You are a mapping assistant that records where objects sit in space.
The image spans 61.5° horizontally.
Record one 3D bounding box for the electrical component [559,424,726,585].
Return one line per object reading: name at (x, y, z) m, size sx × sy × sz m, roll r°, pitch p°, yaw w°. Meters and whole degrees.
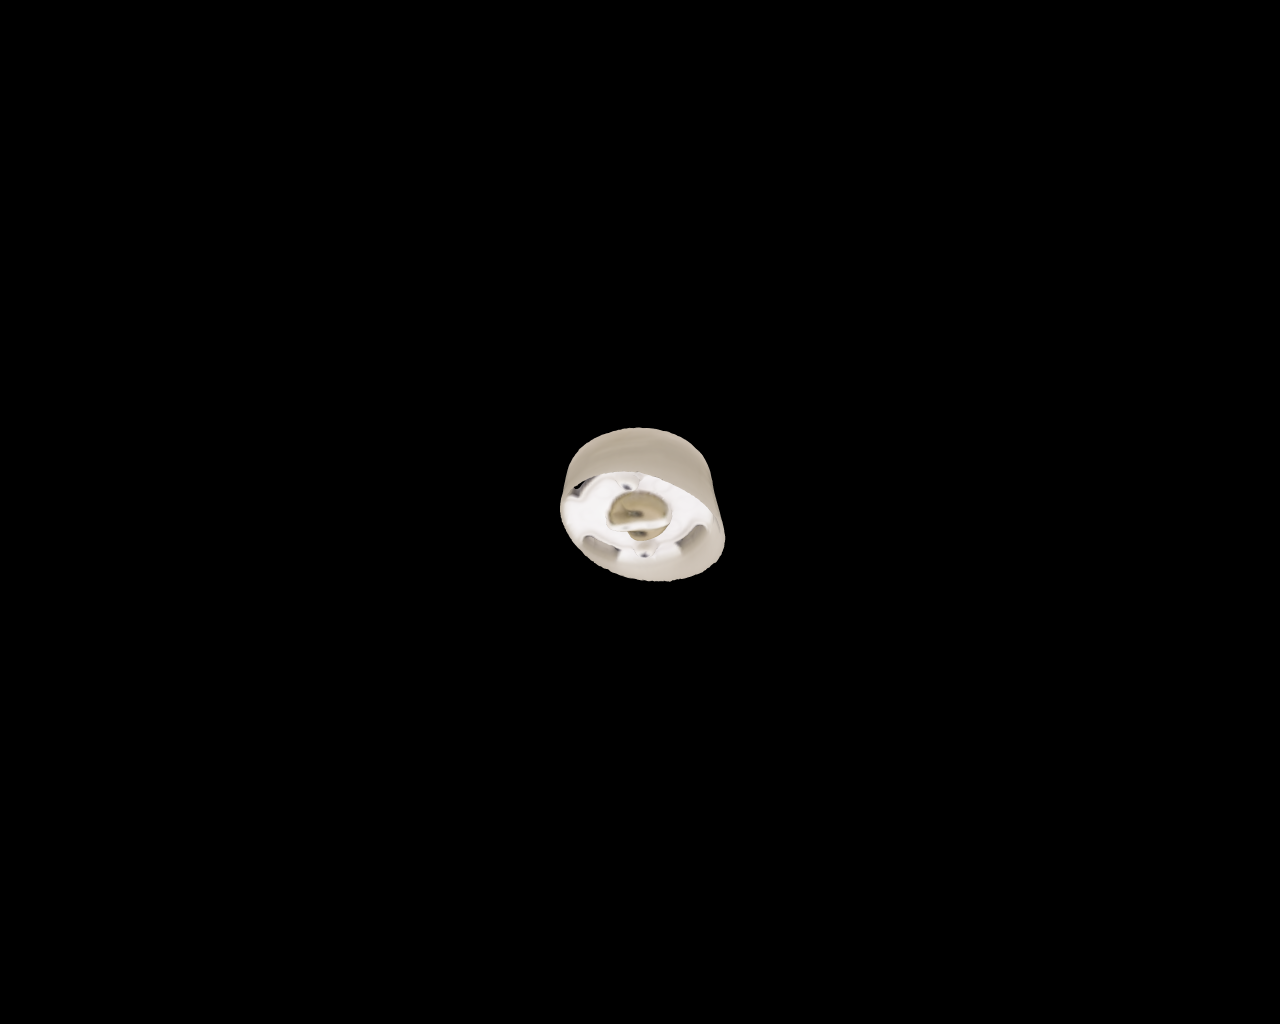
electrical component at (0.001, -0.003, 0.650) m, size 0.099 × 0.064 × 0.099 m, roll 0°, pitch -44°, yaw 0°
